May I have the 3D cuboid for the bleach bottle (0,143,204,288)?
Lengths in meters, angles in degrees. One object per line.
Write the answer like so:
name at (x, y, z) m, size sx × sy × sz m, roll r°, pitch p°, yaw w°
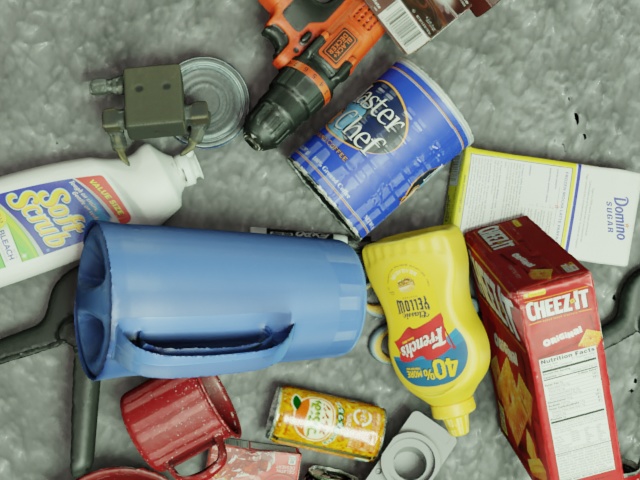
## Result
bleach bottle at (-0.231, -0.033, 0.969) m, size 0.250 × 0.068 × 0.102 m, roll -21°, pitch 95°, yaw -6°

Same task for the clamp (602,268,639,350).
clamp at (0.307, 0.083, 1.037) m, size 0.120 × 0.039 × 0.171 m, roll 23°, pitch 85°, yaw -10°

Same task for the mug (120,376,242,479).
mug at (-0.124, 0.168, 0.970) m, size 0.081 × 0.093 × 0.117 m, roll -29°, pitch 60°, yaw 2°

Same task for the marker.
marker at (-0.007, 0.001, 1.013) m, size 0.121 × 0.020 × 0.020 m, roll 4°, pitch 93°, yaw -5°

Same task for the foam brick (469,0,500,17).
foam brick at (0.166, -0.256, 0.998) m, size 0.078 × 0.051 × 0.053 m, roll -40°, pitch 96°, yaw -2°

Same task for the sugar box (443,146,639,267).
sugar box at (0.211, -0.032, 1.019) m, size 0.176 × 0.048 × 0.093 m, roll 8°, pitch 94°, yaw -9°

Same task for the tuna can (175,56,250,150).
tuna can at (-0.107, -0.127, 0.988) m, size 0.086 × 0.034 × 0.086 m, roll 0°, pitch 93°, yaw -5°

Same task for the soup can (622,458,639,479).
soup can at (0.272, 0.266, 1.030) m, size 0.068 × 0.068 × 0.102 m, roll 1°, pitch 94°, yaw -6°

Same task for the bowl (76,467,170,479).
bowl at (-0.182, 0.284, 0.994) m, size 0.162 × 0.055 × 0.162 m, roll 0°, pitch 93°, yaw -5°

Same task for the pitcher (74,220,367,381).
pitcher at (-0.082, 0.057, 0.921) m, size 0.242 × 0.145 × 0.149 m, roll 1°, pitch 70°, yaw -25°

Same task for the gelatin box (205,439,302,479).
gelatin box at (-0.066, 0.231, 1.015) m, size 0.089 × 0.030 × 0.073 m, roll 9°, pitch 93°, yaw -5°

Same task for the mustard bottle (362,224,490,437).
mustard bottle at (0.105, 0.087, 0.978) m, size 0.096 × 0.058 × 0.191 m, roll -12°, pitch 95°, yaw 35°

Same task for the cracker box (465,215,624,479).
cracker box at (0.194, 0.106, 0.943) m, size 0.072 × 0.164 × 0.214 m, roll -15°, pitch 109°, yaw -3°

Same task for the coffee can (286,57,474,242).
coffee can at (0.054, -0.082, 0.971) m, size 0.140 × 0.103 × 0.103 m, roll -41°, pitch 96°, yaw -2°

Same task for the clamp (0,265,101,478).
clamp at (-0.217, 0.099, 0.978) m, size 0.164 × 0.036 × 0.210 m, roll 42°, pitch 83°, yaw 9°

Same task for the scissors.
scissors at (0.132, 0.083, 1.032) m, size 0.201 × 0.016 × 0.096 m, roll 10°, pitch 94°, yaw -5°

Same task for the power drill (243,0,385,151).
power drill at (-0.054, -0.196, 0.961) m, size 0.187 × 0.057 × 0.184 m, roll 43°, pitch 69°, yaw -8°

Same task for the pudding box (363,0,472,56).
pudding box at (0.077, -0.236, 0.975) m, size 0.113 × 0.039 × 0.089 m, roll 54°, pitch 47°, yaw -8°
